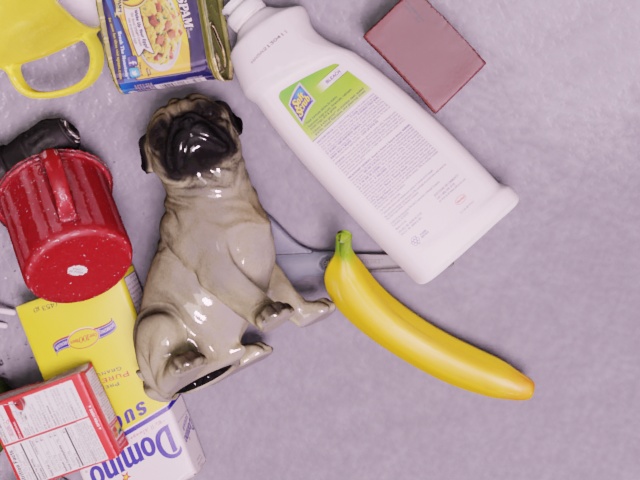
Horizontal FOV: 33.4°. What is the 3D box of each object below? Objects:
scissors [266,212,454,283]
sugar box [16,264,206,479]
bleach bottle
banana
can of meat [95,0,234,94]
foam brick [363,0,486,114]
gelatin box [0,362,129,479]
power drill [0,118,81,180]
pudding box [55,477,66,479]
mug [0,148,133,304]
[{"bbox_3d":[-0.005,0.001,0.832,0.202,0.016,0.096,-16,97,8],"label":"scissors"},{"bbox_3d":[-0.166,0.117,0.853,0.093,0.048,0.176,-19,95,9],"label":"sugar box"},{"bbox_3d":[0.026,-0.090,0.791,0.102,0.068,0.251,-41,88,-2],"label":"bleach bottle"},{"bbox_3d":[0.072,0.069,0.811,0.197,0.070,0.037,37,66,-12],"label":"banana"},{"bbox_3d":[-0.117,-0.163,0.798,0.084,0.057,0.102,-8,98,9],"label":"can of meat"},{"bbox_3d":[0.077,-0.139,0.783,0.053,0.051,0.078,-43,93,10],"label":"foam brick"},{"bbox_3d":[-0.204,0.144,0.825,0.089,0.030,0.073,-21,99,14],"label":"gelatin box"},{"bbox_3d":[-0.302,-0.088,0.829,0.184,0.057,0.187,-35,94,10],"label":"power drill"},{"bbox_3d":[-0.188,0.242,0.853,0.113,0.090,0.039,31,99,1],"label":"pudding box"},{"bbox_3d":[-0.188,-0.015,0.788,0.093,0.081,0.117,-14,141,-19],"label":"mug"}]
